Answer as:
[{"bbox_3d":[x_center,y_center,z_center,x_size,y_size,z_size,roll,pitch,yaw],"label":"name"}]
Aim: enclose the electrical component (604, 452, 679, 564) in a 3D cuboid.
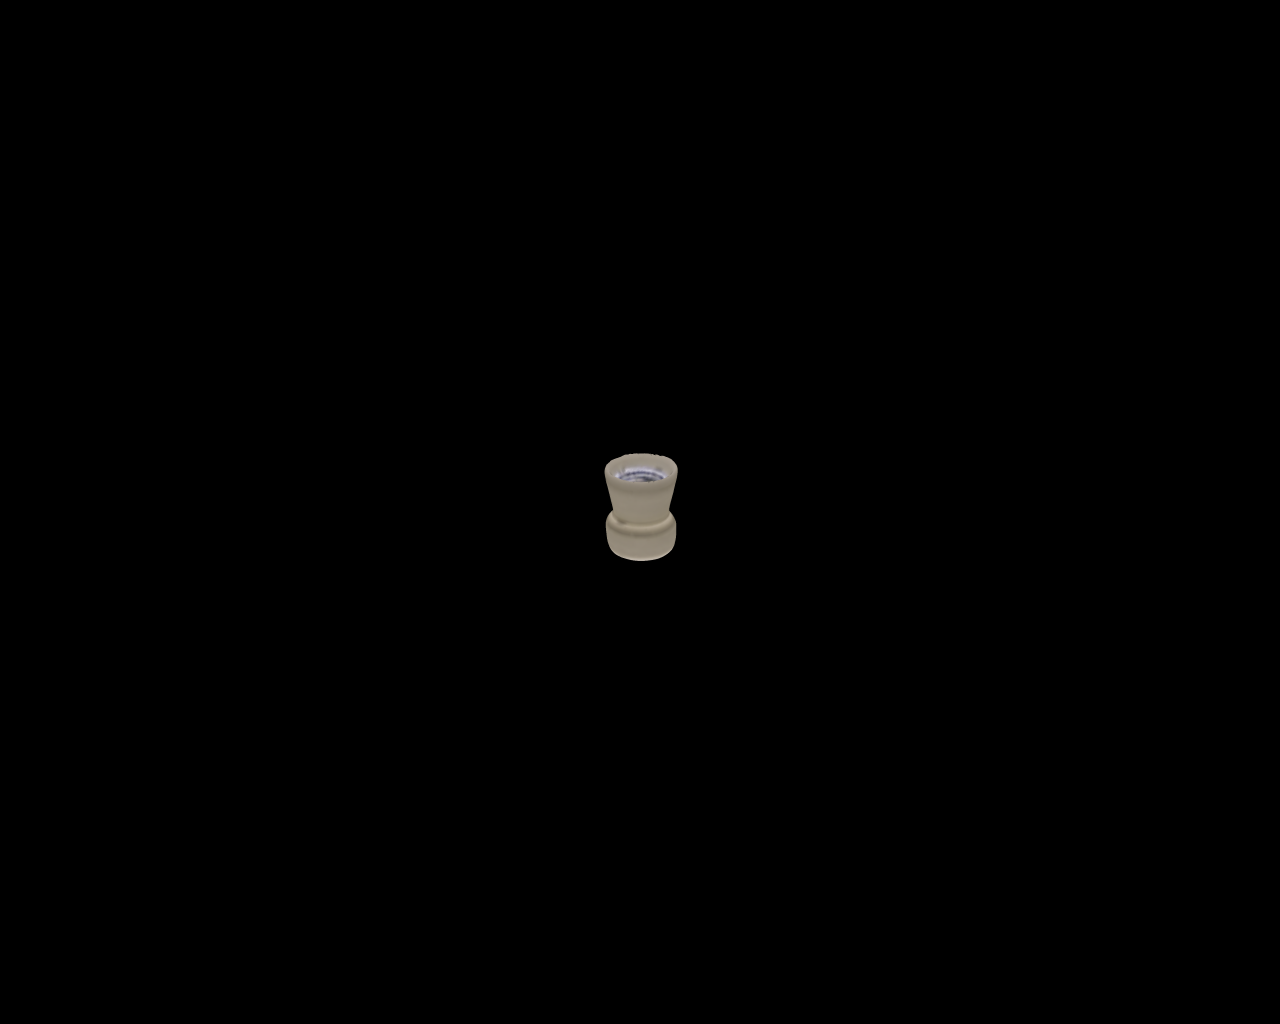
[{"bbox_3d":[0.001,-0.003,0.650,0.045,0.055,0.045,0,27,0],"label":"electrical component"}]
